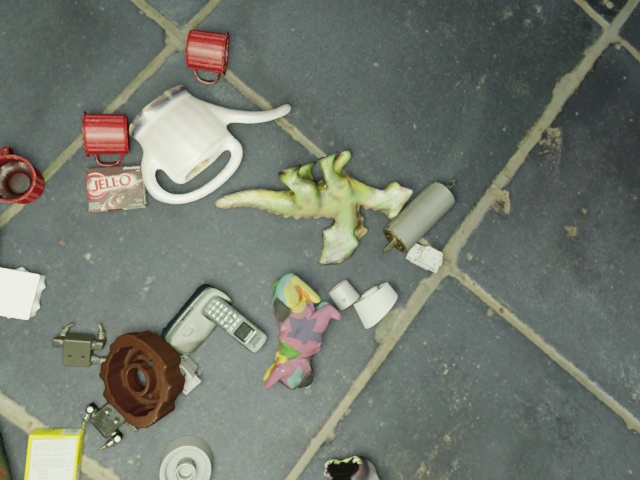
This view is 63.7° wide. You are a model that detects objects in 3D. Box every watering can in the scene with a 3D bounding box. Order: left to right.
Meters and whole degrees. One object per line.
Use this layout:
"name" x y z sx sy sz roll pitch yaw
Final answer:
"watering can" -0.245 -0.234 1.088 0.224 0.103 0.351 46 75 -3

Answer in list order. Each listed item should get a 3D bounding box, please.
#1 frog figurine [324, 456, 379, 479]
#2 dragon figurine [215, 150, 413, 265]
"frog figurine" 0.081 0.534 1.059 0.124 0.138 0.157 -33 108 -17
"dragon figurine" 0.003 -0.057 1.129 0.411 0.123 0.241 -22 98 -4
